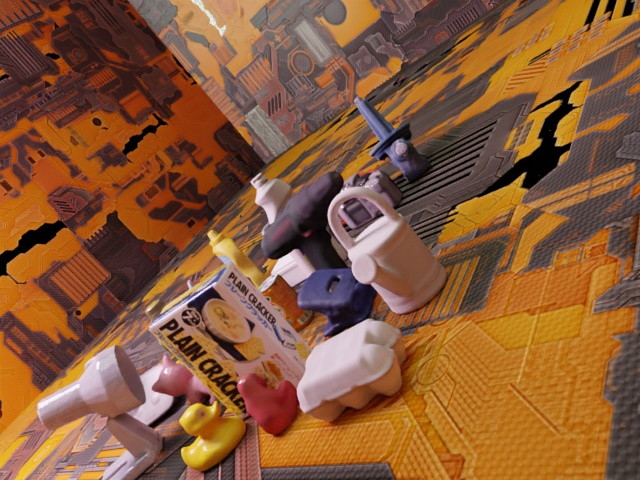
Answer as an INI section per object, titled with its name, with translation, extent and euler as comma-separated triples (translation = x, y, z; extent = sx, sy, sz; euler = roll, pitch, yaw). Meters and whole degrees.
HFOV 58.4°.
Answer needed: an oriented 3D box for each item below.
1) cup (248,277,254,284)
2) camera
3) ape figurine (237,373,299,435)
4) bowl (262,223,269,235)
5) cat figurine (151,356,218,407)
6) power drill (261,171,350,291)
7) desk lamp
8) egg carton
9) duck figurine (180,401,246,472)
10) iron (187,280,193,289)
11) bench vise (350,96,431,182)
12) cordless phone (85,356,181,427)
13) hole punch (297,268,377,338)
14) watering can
[cup]
translation = -0.170, 0.147, 1.266
extent = 0.117, 0.095, 0.092
euler = -24, 22, 47
[camera]
translation = 0.112, -0.117, 1.325
extent = 0.143, 0.101, 0.137
euler = -30, 18, 34
[ape figurine]
translation = -0.079, 0.226, 0.815
extent = 0.077, 0.092, 0.076
euler = -33, 17, 27
[bowl]
translation = -0.083, -0.047, 1.655
extent = 0.167, 0.075, 0.167
euler = -37, 15, 12
[cat figurine]
translation = -0.251, 0.263, 1.081
extent = 0.127, 0.118, 0.067
euler = -32, 17, 30
[power drill]
translation = 0.009, 0.004, 1.013
extent = 0.229, 0.208, 0.076
euler = -29, 19, 37
[desk lamp]
translation = -0.382, 0.325, 1.037
extent = 0.203, 0.214, 0.117
euler = -42, 15, -6
[egg carton]
translation = 0.040, 0.167, 0.735
extent = 0.150, 0.069, 0.107
euler = -33, 16, 26
[duck figurine]
translation = -0.177, 0.293, 0.876
extent = 0.104, 0.086, 0.077
euler = -41, 15, -1
[iron]
translation = -0.286, 0.193, 1.327
extent = 0.118, 0.141, 0.258
euler = -36, 15, 15
[bench vise]
translation = 0.168, -0.252, 1.342
extent = 0.121, 0.220, 0.207
euler = -43, 15, -10
[cordless phone]
translation = -0.389, 0.298, 1.189
extent = 0.147, 0.185, 0.094
euler = -37, 15, 11
[hole punch]
translation = 0.030, 0.088, 0.947
extent = 0.101, 0.091, 0.109
euler = -31, 17, 32
[watering can]
translation = 0.090, 0.009, 0.827
extent = 0.101, 0.194, 0.172
euler = -38, 15, 8
